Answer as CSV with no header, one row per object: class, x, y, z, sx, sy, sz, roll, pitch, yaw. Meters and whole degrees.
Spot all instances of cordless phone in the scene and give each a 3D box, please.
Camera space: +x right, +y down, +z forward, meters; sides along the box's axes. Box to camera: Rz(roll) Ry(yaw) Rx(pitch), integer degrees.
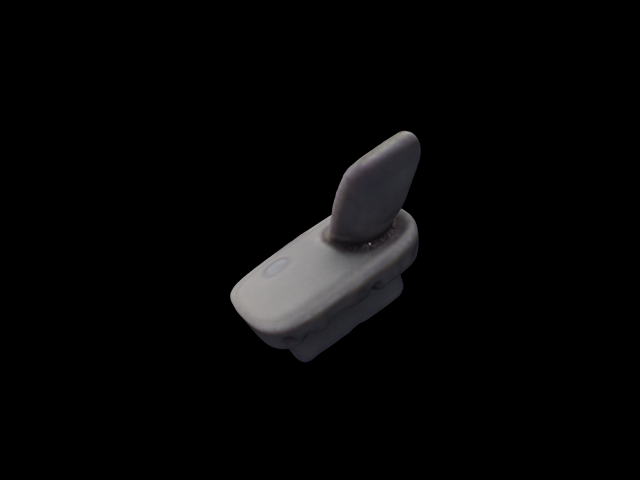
cordless phone,0.004,0.001,0.400,0.148,0.185,0.094,-38,70,-16
